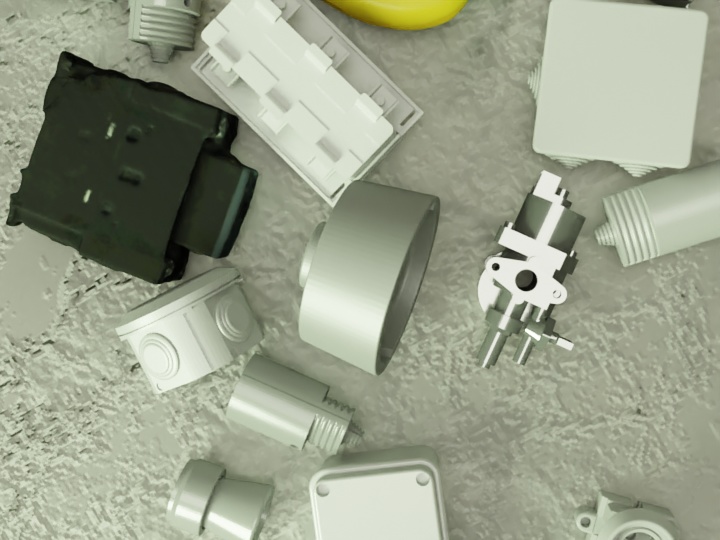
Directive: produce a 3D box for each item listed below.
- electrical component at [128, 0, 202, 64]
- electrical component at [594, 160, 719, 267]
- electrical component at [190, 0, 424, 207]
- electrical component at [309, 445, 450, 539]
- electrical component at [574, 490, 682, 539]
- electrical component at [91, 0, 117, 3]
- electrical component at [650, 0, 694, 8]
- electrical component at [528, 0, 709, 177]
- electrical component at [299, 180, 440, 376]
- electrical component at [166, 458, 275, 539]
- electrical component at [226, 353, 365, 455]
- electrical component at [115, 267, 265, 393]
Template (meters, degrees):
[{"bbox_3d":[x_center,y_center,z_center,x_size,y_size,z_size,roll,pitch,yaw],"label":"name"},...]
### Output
[{"bbox_3d":[-0.117,-0.166,0.650,0.043,0.043,0.081,6,94,5],"label":"electrical component"},{"bbox_3d":[0.178,-0.031,0.630,0.081,0.043,0.043,-18,91,6],"label":"electrical component"},{"bbox_3d":[-0.033,-0.107,0.635,0.121,0.063,0.078,45,96,2],"label":"electrical component"},{"bbox_3d":[0.016,0.168,0.648,0.078,0.057,0.113,-7,92,5],"label":"electrical component"},{"bbox_3d":[0.162,0.160,0.635,0.066,0.055,0.048,15,94,4],"label":"electrical component"},{"bbox_3d":[-0.170,-0.241,0.628,0.062,0.089,0.150,6,94,5],"label":"electrical component"},{"bbox_3d":[0.185,-0.205,0.611,0.061,0.062,0.096,28,95,3],"label":"electrical component"},{"bbox_3d":[0.148,-0.106,0.626,0.100,0.048,0.099,7,94,5],"label":"electrical component"},{"bbox_3d":[0.000,0.000,0.619,0.060,0.108,0.108,19,95,10],"label":"electrical component"},{"bbox_3d":[-0.086,0.145,0.663,0.055,0.045,0.045,19,95,5],"label":"electrical component"},{"bbox_3d":[-0.036,0.087,0.656,0.081,0.043,0.043,24,95,3],"label":"electrical component"},{"bbox_3d":[-0.100,0.034,0.642,0.080,0.080,0.051,-26,96,6],"label":"electrical component"}]
